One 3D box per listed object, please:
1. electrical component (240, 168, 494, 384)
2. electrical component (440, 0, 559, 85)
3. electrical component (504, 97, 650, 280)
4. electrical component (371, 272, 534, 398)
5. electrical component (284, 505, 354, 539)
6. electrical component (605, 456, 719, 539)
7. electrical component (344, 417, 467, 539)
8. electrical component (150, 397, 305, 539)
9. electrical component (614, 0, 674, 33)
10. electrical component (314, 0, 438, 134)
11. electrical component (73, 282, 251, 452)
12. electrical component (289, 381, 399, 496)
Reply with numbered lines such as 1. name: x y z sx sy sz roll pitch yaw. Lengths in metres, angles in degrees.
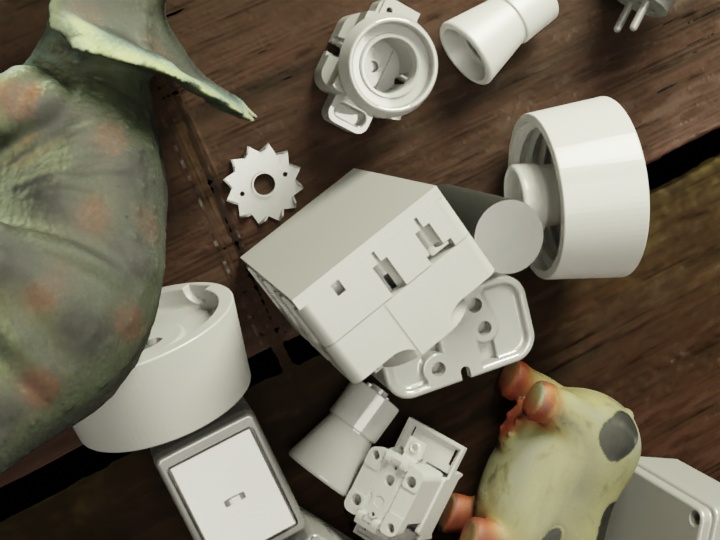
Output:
1. electrical component: 0.000 0.000 0.582 0.089 0.150 0.061 -39 106 -7
2. electrical component: 0.086 -0.147 0.641 0.065 0.044 0.044 -40 108 -12
3. electrical component: 0.120 -0.045 0.635 0.060 0.108 0.108 -8 101 -9
4. electrical component: 0.048 0.034 0.650 0.095 0.059 0.053 -18 104 -13
5. electrical component: -0.039 0.200 0.651 0.062 0.061 0.096 37 88 -19
6. electrical component: 0.204 0.187 0.696 0.056 0.109 0.108 7 97 -20
7. electrical component: 0.025 0.134 0.653 0.081 0.042 0.064 -65 152 1
8. electrical component: -0.080 0.117 0.625 0.062 0.061 0.096 -26 106 -11
9. electrical component: 0.176 -0.178 0.643 0.043 0.077 0.079 26 91 -19
10. electrical component: 0.011 -0.117 0.615 0.058 0.057 0.078 25 92 -19
11. electrical component: -0.111 0.057 0.585 0.108 0.108 0.060 -21 110 -12
12. electrical component: -0.007 0.099 0.655 0.044 0.044 0.065 40 82 -19
